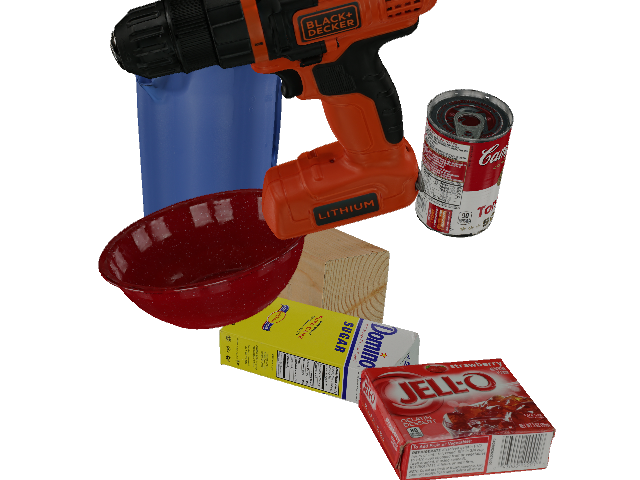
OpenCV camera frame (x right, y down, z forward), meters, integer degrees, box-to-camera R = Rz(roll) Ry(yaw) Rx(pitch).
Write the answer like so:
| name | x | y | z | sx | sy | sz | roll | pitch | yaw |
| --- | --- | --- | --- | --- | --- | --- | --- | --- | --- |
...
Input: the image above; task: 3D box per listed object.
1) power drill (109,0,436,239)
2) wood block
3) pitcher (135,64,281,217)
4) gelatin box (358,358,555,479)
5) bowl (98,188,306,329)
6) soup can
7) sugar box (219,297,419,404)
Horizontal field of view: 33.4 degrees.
| name | x | y | z | sx | sy | sz | roll | pitch | yaw |
| --- | --- | --- | --- | --- | --- | --- | --- | --- | --- |
| power drill | -0.015 | -0.083 | 0.637 | 0.184 | 0.057 | 0.187 | -14 | -40 | -1 |
| wood block | -0.022 | 0.032 | 1.241 | 0.090 | 0.090 | 0.206 | -7 | 20 | -36 |
| pitcher | -0.101 | -0.060 | 1.009 | 0.149 | 0.243 | 0.145 | -1 | 15 | -12 |
| gelatin box | 0.073 | 0.097 | 0.592 | 0.089 | 0.030 | 0.073 | -1 | 26 | -16 |
| bowl | -0.079 | 0.019 | 0.793 | 0.162 | 0.055 | 0.162 | -11 | 25 | 5 |
| soup can | 0.114 | -0.061 | 0.864 | 0.068 | 0.102 | 0.068 | 2 | 41 | -2 |
| sugar box | 0.000 | 0.105 | 1.036 | 0.176 | 0.048 | 0.093 | 10 | 27 | 21 |
